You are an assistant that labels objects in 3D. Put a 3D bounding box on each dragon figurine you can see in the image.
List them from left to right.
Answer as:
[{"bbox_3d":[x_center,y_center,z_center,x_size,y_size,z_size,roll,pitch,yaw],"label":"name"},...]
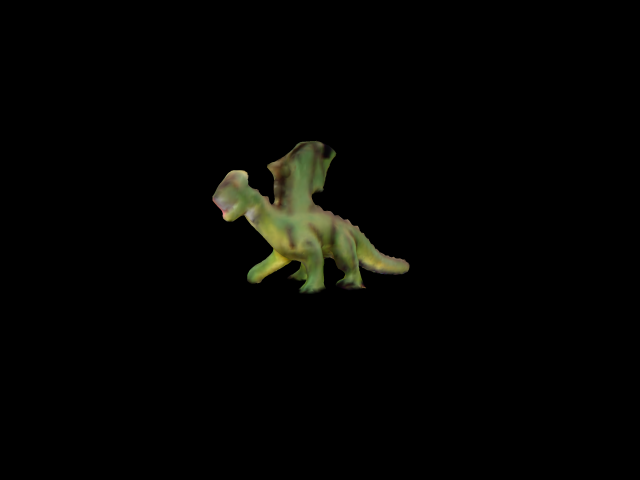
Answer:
[{"bbox_3d":[0.003,-0.043,0.850,0.411,0.242,0.122,-4,4,-40],"label":"dragon figurine"}]
